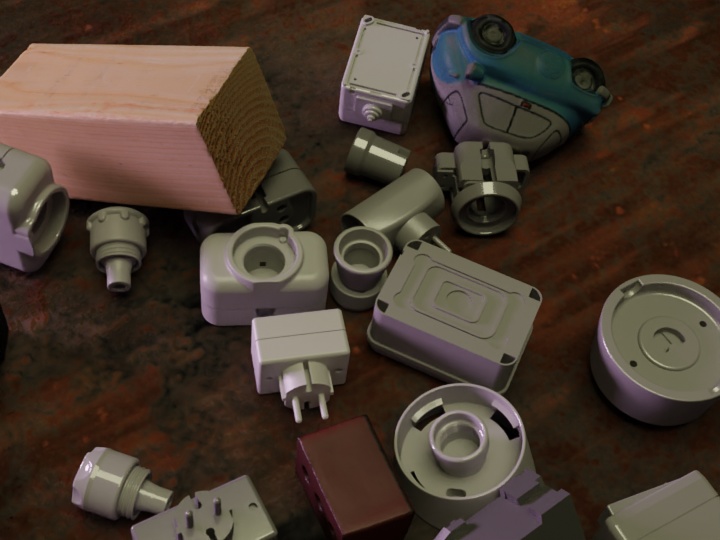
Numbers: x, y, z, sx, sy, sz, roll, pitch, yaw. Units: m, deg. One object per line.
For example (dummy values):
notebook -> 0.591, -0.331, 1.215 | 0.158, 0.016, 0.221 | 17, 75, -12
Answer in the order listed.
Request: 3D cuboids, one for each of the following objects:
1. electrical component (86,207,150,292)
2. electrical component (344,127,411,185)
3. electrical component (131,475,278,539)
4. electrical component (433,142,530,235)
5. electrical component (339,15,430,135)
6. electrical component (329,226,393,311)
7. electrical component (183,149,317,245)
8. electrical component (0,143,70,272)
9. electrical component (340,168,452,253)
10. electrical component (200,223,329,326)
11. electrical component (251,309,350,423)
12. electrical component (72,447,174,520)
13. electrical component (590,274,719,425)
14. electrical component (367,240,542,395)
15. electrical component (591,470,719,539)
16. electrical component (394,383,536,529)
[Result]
electrical component -> -0.185, -0.014, 0.822 | 0.048, 0.048, 0.062 | -3, 62, -9
electrical component -> 0.015, -0.093, 0.904 | 0.046, 0.040, 0.040 | 22, 55, 3
electrical component -> -0.099, 0.165, 0.685 | 0.083, 0.075, 0.047 | -22, 60, -20
electrical component -> 0.101, -0.066, 0.883 | 0.078, 0.058, 0.057 | 1, 52, -6
electrical component -> 0.019, -0.163, 0.944 | 0.062, 0.061, 0.096 | 14, 63, 3
electrical component -> 0.000, 0.000, 0.825 | 0.045, 0.055, 0.045 | 3, 55, -4
electrical component -> -0.090, -0.055, 0.855 | 0.095, 0.053, 0.059 | -23, 60, -21
electrical component -> -0.258, -0.045, 0.803 | 0.059, 0.095, 0.053 | 20, 55, 7
electrical component -> 0.038, -0.034, 0.861 | 0.077, 0.043, 0.079 | -35, 65, -26
electrical component -> -0.073, 0.004, 0.812 | 0.095, 0.059, 0.053 | -1, 55, -7
electrical component -> -0.040, 0.075, 0.773 | 0.066, 0.047, 0.076 | -6, 56, -11
electrical component -> -0.155, 0.145, 0.713 | 0.062, 0.043, 0.043 | 18, 55, 5
electrical component -> 0.225, 0.064, 0.802 | 0.108, 0.060, 0.108 | 3, 55, -4
electrical component -> 0.070, 0.038, 0.805 | 0.113, 0.057, 0.078 | 23, 56, 10
electrical component -> 0.194, 0.182, 0.715 | 0.096, 0.061, 0.061 | -22, 60, -20
electrical component -> 0.073, 0.131, 0.751 | 0.099, 0.064, 0.099 | -5, 52, 7
